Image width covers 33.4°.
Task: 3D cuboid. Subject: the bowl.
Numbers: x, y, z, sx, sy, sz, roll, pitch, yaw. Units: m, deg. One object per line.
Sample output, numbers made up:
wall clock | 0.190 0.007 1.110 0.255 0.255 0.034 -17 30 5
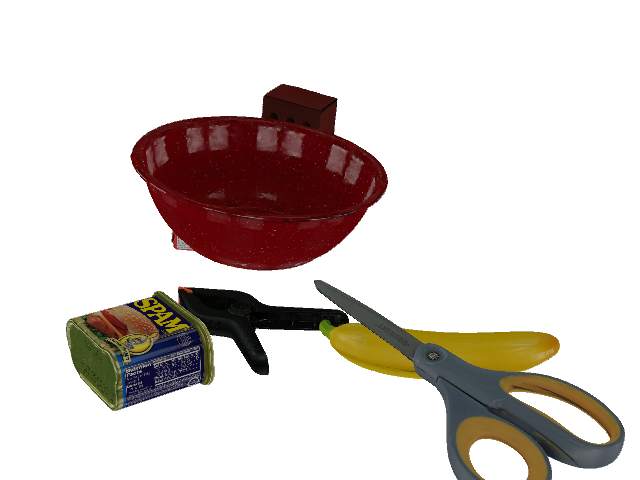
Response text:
bowl | -0.040 -0.026 0.680 0.162 0.055 0.162 6 26 -3

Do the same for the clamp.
clamp | -0.094 0.097 1.256 0.210 0.036 0.164 13 23 27

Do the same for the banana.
banana | 0.092 0.084 0.852 0.198 0.037 0.069 5 28 7

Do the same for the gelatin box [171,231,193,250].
gelatin box | -0.103 -0.023 1.086 0.089 0.073 0.030 5 -43 -3

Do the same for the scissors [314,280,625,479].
scissors | 0.056 0.079 0.561 0.202 0.016 0.096 20 42 28

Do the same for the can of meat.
can of meat | -0.147 0.088 0.862 0.083 0.057 0.102 -15 27 -32

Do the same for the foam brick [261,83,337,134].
foam brick | -0.026 -0.148 1.273 0.078 0.053 0.051 17 31 20
